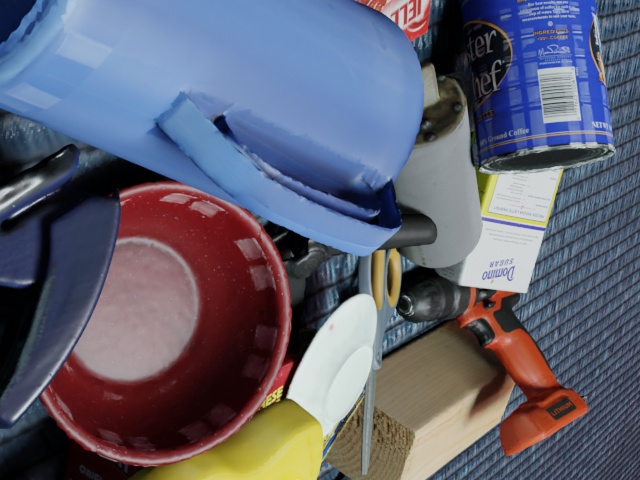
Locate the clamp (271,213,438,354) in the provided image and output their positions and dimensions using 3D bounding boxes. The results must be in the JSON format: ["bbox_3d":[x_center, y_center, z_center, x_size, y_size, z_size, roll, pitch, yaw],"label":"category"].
[{"bbox_3d":[-0.005,0.001,0.758,0.164,0.036,0.209,-38,144,-1],"label":"clamp"}]

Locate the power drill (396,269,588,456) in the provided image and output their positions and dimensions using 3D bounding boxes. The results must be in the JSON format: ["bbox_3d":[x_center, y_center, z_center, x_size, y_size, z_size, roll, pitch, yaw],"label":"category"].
[{"bbox_3d":[0.165,0.104,1.014,0.184,0.188,0.057,-13,161,-47],"label":"power drill"}]

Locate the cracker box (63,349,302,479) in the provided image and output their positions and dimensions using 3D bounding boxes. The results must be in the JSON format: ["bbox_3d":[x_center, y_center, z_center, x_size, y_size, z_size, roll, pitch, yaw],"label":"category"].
[{"bbox_3d":[-0.106,0.181,0.756,0.163,0.072,0.214,-21,132,-50],"label":"cracker box"}]

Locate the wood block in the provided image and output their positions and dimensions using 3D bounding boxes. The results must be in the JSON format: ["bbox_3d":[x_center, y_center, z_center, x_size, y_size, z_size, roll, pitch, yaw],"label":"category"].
[{"bbox_3d":[0.103,0.163,1.054,0.205,0.091,0.090,-22,134,-49],"label":"wood block"}]

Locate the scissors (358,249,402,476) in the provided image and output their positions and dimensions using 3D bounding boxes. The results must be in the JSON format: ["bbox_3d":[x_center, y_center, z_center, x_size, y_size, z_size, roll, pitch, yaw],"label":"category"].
[{"bbox_3d":[0.050,0.088,0.903,0.096,0.016,0.202,-17,107,-67],"label":"scissors"}]

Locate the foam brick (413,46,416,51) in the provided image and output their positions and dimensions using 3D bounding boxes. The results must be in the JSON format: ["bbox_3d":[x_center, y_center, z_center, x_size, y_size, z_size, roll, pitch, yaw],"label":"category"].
[{"bbox_3d":[0.010,-0.107,0.672,0.051,0.078,0.053,-27,137,-47],"label":"foam brick"}]

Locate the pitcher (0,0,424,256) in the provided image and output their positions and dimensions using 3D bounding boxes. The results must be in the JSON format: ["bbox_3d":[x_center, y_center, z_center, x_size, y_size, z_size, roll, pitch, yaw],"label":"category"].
[{"bbox_3d":[-0.058,-0.082,0.506,0.242,0.149,0.145,17,83,-54],"label":"pitcher"}]

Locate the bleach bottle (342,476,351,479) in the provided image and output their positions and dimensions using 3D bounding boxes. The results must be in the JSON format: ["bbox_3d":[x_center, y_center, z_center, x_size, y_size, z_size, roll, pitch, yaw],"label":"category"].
[{"bbox_3d":[-0.011,0.303,1.032,0.250,0.068,0.102,-42,147,-34],"label":"bleach bottle"}]

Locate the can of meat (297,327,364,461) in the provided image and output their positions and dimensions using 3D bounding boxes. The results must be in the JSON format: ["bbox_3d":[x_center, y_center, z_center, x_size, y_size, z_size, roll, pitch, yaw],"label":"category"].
[{"bbox_3d":[-0.011,0.133,0.881,0.102,0.057,0.084,-55,153,-9],"label":"can of meat"}]

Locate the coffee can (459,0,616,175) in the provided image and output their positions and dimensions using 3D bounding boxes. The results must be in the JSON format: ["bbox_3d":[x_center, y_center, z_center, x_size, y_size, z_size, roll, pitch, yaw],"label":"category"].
[{"bbox_3d":[0.163,-0.128,0.809,0.102,0.103,0.140,4,78,-59],"label":"coffee can"}]

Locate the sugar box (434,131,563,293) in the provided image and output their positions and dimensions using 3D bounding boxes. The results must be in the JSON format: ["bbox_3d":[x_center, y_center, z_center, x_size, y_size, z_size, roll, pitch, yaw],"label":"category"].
[{"bbox_3d":[0.169,-0.043,0.971,0.093,0.048,0.176,9,103,-37],"label":"sugar box"}]

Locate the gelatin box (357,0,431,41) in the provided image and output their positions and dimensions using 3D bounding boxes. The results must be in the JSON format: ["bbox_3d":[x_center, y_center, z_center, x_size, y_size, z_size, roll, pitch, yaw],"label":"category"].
[{"bbox_3d":[0.043,-0.162,0.722,0.089,0.030,0.073,-35,143,-38],"label":"gelatin box"}]

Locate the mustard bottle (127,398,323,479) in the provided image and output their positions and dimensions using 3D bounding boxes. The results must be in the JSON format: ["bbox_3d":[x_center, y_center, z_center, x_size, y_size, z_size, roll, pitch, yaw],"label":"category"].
[{"bbox_3d":[-0.079,0.164,0.648,0.191,0.058,0.096,-16,137,-52],"label":"mustard bottle"}]

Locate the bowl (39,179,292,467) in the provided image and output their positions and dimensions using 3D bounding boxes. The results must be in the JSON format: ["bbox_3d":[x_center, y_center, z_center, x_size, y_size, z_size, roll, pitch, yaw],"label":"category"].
[{"bbox_3d":[-0.098,0.045,0.618,0.161,0.055,0.162,-3,96,-31],"label":"bowl"}]
